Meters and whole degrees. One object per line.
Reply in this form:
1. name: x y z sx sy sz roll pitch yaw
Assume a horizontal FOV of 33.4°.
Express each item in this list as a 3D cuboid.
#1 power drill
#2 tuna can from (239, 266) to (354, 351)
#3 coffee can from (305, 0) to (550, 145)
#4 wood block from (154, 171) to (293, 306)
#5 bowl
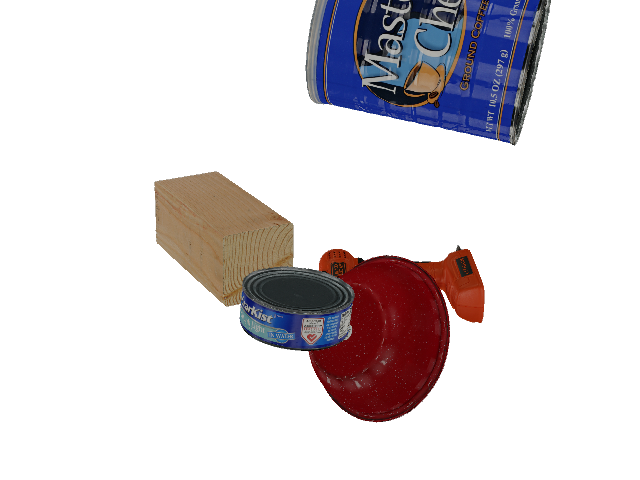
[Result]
1. power drill: 0.089 0.062 1.224 0.187 0.057 0.184 -1 28 -1
2. tuna can: -0.019 0.051 0.812 0.086 0.034 0.086 6 20 -2
3. coffee can: 0.072 -0.128 0.709 0.140 0.103 0.102 14 3 12
4. wood block: -0.120 -0.007 1.292 0.090 0.090 0.206 -11 26 -28
5. bowl: 0.041 0.089 1.009 0.162 0.162 0.055 0 -11 41
